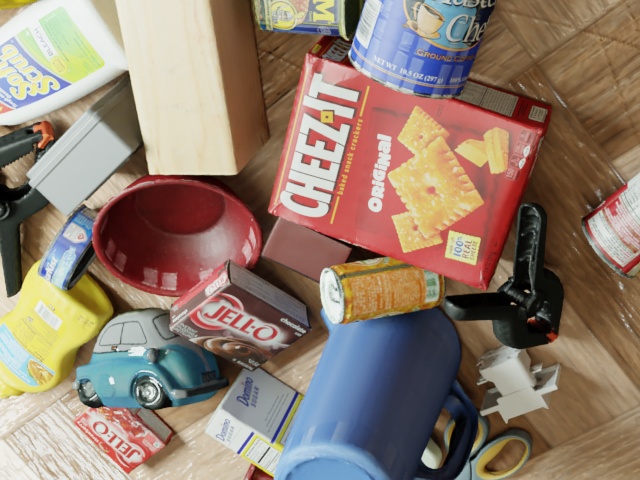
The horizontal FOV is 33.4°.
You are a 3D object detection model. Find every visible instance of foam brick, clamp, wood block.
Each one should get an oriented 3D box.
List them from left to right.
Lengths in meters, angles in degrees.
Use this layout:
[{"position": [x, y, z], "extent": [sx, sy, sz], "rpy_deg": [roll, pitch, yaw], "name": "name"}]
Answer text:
[{"position": [-0.340, -0.040, 1.077], "extent": [0.164, 0.036, 0.210], "rpy_deg": [20, 119, -33], "name": "clamp"}, {"position": [-0.113, -0.170, 0.943], "extent": [0.090, 0.090, 0.206], "rpy_deg": [1, 116, 18], "name": "wood block"}, {"position": [-0.007, 0.001, 1.016], "extent": [0.078, 0.053, 0.051], "rpy_deg": [25, 120, 3], "name": "foam brick"}, {"position": [0.169, 0.055, 0.942], "extent": [0.120, 0.039, 0.171], "rpy_deg": [-39, 136, -8], "name": "clamp"}]

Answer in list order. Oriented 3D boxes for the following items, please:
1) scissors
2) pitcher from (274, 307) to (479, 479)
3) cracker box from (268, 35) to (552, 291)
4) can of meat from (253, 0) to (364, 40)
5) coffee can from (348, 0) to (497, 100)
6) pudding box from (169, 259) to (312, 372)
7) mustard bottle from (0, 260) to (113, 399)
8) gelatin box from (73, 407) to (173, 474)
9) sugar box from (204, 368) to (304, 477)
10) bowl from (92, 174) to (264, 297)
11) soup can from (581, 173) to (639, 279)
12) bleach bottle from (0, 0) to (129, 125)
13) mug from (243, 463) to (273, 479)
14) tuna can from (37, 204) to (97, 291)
[{"position": [0.132, 0.245, 1.114], "extent": [0.096, 0.016, 0.202], "rpy_deg": [45, 119, -6], "name": "scissors"}, {"position": [0.053, 0.164, 0.967], "extent": [0.149, 0.242, 0.145], "rpy_deg": [-2, 116, 19], "name": "pitcher"}, {"position": [0.076, -0.068, 0.945], "extent": [0.214, 0.072, 0.164], "rpy_deg": [20, 119, 8], "name": "cracker box"}, {"position": [-0.010, -0.225, 0.904], "extent": [0.084, 0.057, 0.102], "rpy_deg": [7, 117, 17], "name": "can of meat"}, {"position": [0.091, -0.199, 0.858], "extent": [0.103, 0.102, 0.140], "rpy_deg": [21, 120, 6], "name": "coffee can"}, {"position": [-0.079, 0.077, 1.059], "extent": [0.113, 0.039, 0.090], "rpy_deg": [31, 126, -34], "name": "pudding box"}, {"position": [-0.305, 0.110, 1.158], "extent": [0.096, 0.058, 0.192], "rpy_deg": [42, 120, 4], "name": "mustard bottle"}, {"position": [-0.220, 0.212, 1.199], "extent": [0.073, 0.030, 0.089], "rpy_deg": [-38, 99, 29], "name": "gelatin box"}, {"position": [-0.024, 0.208, 1.100], "extent": [0.176, 0.093, 0.048], "rpy_deg": [31, 121, 1], "name": "sugar box"}, {"position": [-0.135, -0.016, 1.026], "extent": [0.162, 0.055, 0.162], "rpy_deg": [-1, 136, -2], "name": "bowl"}, {"position": [0.283, -0.024, 0.905], "extent": [0.068, 0.068, 0.102], "rpy_deg": [43, 119, -6], "name": "soup can"}, {"position": [-0.278, -0.156, 1.019], "extent": [0.251, 0.068, 0.102], "rpy_deg": [-27, 105, 29], "name": "bleach bottle"}, {"position": [-0.052, 0.292, 1.161], "extent": [0.081, 0.093, 0.117], "rpy_deg": [25, 151, -1], "name": "mug"}, {"position": [-0.246, 0.008, 1.075], "extent": [0.034, 0.086, 0.086], "rpy_deg": [32, 120, -2], "name": "tuna can"}]
